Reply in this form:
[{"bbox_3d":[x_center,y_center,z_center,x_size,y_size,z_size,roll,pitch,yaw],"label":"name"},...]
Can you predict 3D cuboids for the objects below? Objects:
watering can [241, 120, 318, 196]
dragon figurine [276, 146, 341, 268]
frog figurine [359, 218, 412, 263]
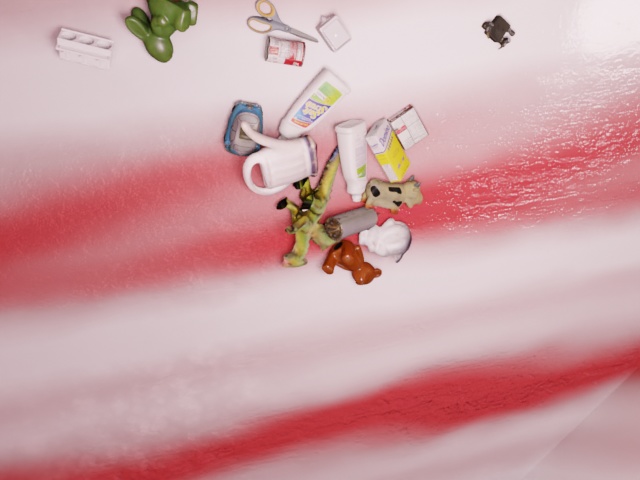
[{"bbox_3d":[-0.111,-0.235,1.439,0.225,0.106,0.340,-20,155,-11],"label":"watering can"},{"bbox_3d":[0.005,-0.081,1.619,0.411,0.124,0.239,-51,134,-4],"label":"dragon figurine"},{"bbox_3d":[0.213,-0.011,1.681,0.159,0.121,0.139,24,73,-13],"label":"frog figurine"}]
